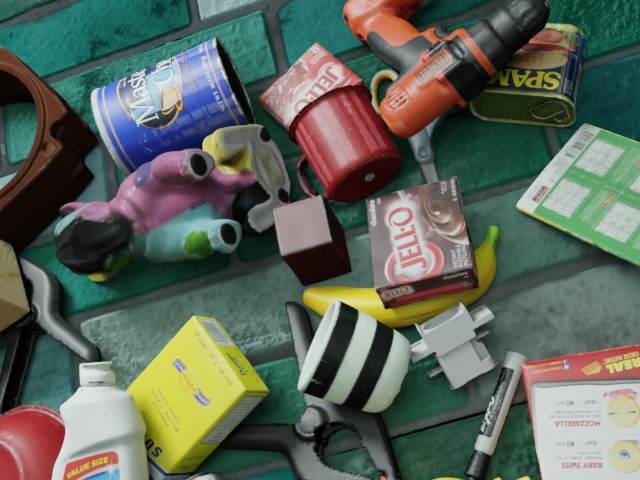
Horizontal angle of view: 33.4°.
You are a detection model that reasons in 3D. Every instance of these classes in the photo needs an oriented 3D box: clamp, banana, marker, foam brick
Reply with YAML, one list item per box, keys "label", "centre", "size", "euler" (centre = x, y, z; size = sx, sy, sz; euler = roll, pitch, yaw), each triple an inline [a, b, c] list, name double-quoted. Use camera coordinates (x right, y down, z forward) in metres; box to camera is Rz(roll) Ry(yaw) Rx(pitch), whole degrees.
- label: "clamp"
  centre: [-0.282, 0.084, 1.083]
  size: [0.120, 0.039, 0.171]
  euler: [-18, 64, 8]
- label: "banana"
  centre: [0.082, 0.049, 0.992]
  size: [0.198, 0.037, 0.069]
  euler: [-18, 45, 8]
- label: "marker"
  centre: [0.153, 0.156, 0.933]
  size: [0.020, 0.020, 0.121]
  euler: [17, 74, 22]
- label: "foam brick"
  centre: [-0.007, 0.001, 1.013]
  size: [0.053, 0.078, 0.051]
  euler: [-16, 63, 8]
- label: "clamp"
  centre: [-0.015, 0.174, 0.966]
  size: [0.164, 0.036, 0.210]
  euler: [-46, 60, -3]

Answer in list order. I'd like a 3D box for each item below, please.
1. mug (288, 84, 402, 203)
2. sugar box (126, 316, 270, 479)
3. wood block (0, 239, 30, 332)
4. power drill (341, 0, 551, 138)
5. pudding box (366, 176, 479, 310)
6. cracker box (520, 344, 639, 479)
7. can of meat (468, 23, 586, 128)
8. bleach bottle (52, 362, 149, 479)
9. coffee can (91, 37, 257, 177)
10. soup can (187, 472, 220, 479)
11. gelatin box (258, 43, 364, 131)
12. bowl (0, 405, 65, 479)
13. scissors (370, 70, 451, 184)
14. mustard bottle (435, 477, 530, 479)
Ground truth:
- label: "mug"
  centre: [0.020, -0.084, 1.042]
  size: [0.117, 0.093, 0.081]
  euler: [-43, 64, 31]
- label: "sugar box"
  centre: [-0.135, 0.162, 0.973]
  size: [0.176, 0.048, 0.093]
  euler: [-47, 62, 14]
- label: "wood block"
  centre: [-0.406, 0.079, 1.073]
  size: [0.206, 0.090, 0.090]
  euler: [-33, 57, 12]
- label: "power drill"
  centre: [0.112, -0.207, 1.036]
  size: [0.184, 0.057, 0.188]
  euler: [-37, 44, 10]
- label: "pudding box"
  centre: [0.092, 0.002, 0.974]
  size: [0.090, 0.039, 0.113]
  euler: [-14, 46, 12]
- label: "cracker box"
  centre: [0.261, 0.194, 0.856]
  size: [0.164, 0.072, 0.214]
  euler: [-12, 66, 13]
- label: "can of meat"
  centre: [0.202, -0.161, 1.030]
  size: [0.102, 0.057, 0.084]
  euler: [8, 68, 20]
- label: "bleach bottle"
  centre: [-0.199, 0.234, 0.937]
  size: [0.103, 0.068, 0.251]
  euler: [-4, 87, 15]
- label: "coffee can"
  centre: [-0.149, -0.134, 1.098]
  size: [0.140, 0.102, 0.103]
  euler: [-22, 64, 7]
- label: "soup can"
  centre: [-0.090, 0.263, 0.935]
  size: [0.068, 0.068, 0.102]
  euler: [-42, 62, -3]
- label: "gelatin box"
  centre: [-0.007, -0.150, 1.102]
  size: [0.089, 0.030, 0.073]
  euler: [-44, 63, -4]
- label: "bowl"
  centre: [-0.292, 0.233, 0.994]
  size: [0.162, 0.055, 0.162]
  euler: [-7, 75, 27]
- label: "scissors"
  centre: [0.117, -0.098, 1.051]
  size: [0.096, 0.016, 0.202]
  euler: [-30, 63, 3]
- label: "mustard bottle"
  centre: [0.097, 0.255, 0.887]
  size: [0.191, 0.058, 0.096]
  euler: [-32, 65, 1]
